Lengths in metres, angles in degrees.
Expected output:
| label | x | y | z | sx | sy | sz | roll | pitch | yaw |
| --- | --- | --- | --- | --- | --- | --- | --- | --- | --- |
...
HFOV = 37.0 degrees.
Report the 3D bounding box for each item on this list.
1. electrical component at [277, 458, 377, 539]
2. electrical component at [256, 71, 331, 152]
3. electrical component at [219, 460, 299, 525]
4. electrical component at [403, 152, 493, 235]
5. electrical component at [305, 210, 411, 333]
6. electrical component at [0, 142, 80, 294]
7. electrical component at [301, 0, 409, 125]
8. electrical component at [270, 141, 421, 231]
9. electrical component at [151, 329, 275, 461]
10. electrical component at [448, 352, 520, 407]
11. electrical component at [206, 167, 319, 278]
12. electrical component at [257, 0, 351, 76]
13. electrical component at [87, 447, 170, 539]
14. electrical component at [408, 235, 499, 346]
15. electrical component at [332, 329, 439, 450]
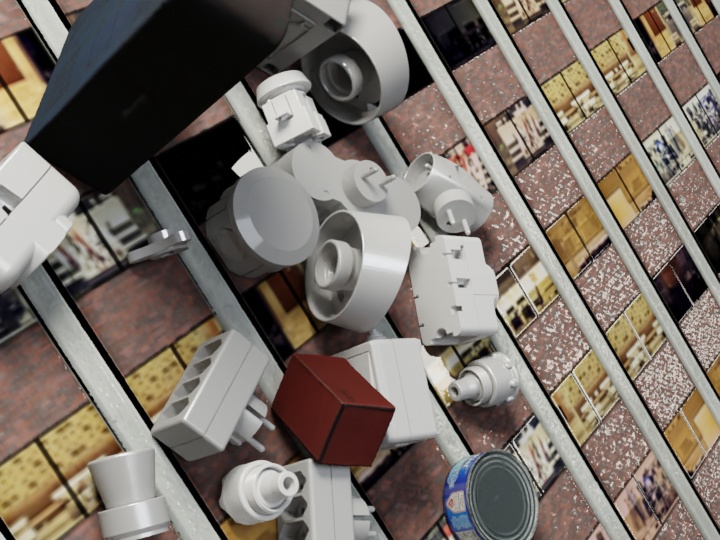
| label | x | y | z | sx | sy | sz | roll | pitch | yaw |
| --- | --- | --- | --- | --- | --- | --- | --- | --- | --- |
| electrical component | -0.018 | 0.187 | 0.801 | 0.076 | 0.047 | 0.083 | 11 | 66 | -36 |
| electrical component | -0.057 | -0.131 | 0.893 | 0.055 | 0.048 | 0.066 | 68 | 16 | 10 |
| electrical component | -0.068 | 0.156 | 0.760 | 0.043 | 0.062 | 0.043 | 17 | 63 | -36 |
| electrical component | 0.084 | -0.060 | 0.981 | 0.077 | 0.043 | 0.079 | 30 | 27 | -29 |
| electrical component | 0.000 | 0.000 | 0.860 | 0.064 | 0.099 | 0.099 | 12 | 65 | -31 |
| electrical component | -0.230 | -0.028 | 0.700 | 0.059 | 0.054 | 0.095 | 44 | 50 | -19 |
| electrical component | -0.002 | -0.178 | 0.931 | 0.064 | 0.099 | 0.099 | -40 | 101 | -36 |
| electrical component | -0.002 | -0.068 | 0.900 | 0.138 | 0.074 | 0.052 | 20 | 61 | -34 |
| electrical component | -0.093 | 0.101 | 0.772 | 0.076 | 0.047 | 0.083 | 42 | 51 | -21 |
| electrical component | 0.106 | 0.100 | 0.948 | 0.062 | 0.048 | 0.048 | -11 | 80 | -36 |
| electrical component | -0.076 | -0.036 | 0.838 | 0.080 | 0.051 | 0.080 | 17 | 63 | -36 |
| electrical component | -0.078 | -0.222 | 0.872 | 0.109 | 0.109 | 0.056 | 27 | 60 | -31 |
| electrical component | -0.151 | 0.148 | 0.704 | 0.045 | 0.045 | 0.055 | -6 | 77 | -42 |
| electrical component | 0.085 | 0.019 | 0.957 | 0.056 | 0.050 | 0.089 | 2 | 72 | -40 |
| electrical component | 0.013 | 0.094 | 0.856 | 0.061 | 0.062 | 0.096 | 1 | 73 | -41 |
